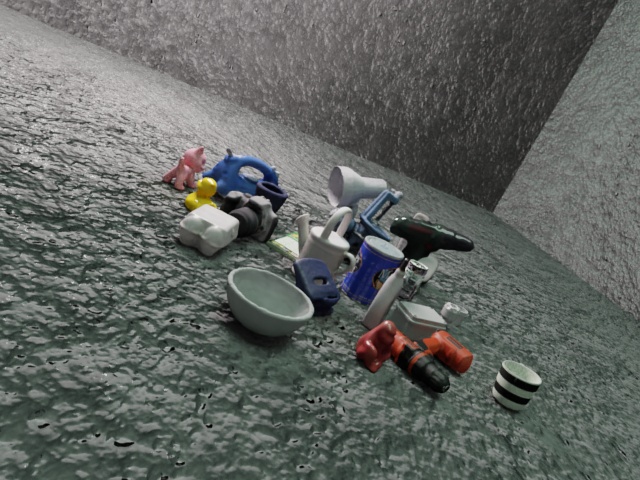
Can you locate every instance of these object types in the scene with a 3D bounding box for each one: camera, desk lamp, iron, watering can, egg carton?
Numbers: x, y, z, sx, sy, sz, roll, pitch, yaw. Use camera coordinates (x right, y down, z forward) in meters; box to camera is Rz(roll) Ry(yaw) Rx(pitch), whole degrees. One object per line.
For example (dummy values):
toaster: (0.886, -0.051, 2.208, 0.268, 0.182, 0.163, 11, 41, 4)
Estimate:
camera: (-0.185, -0.062, 1.393, 0.143, 0.101, 0.137, 30, 17, 12)
desk lamp: (0.101, -0.107, 1.752, 0.204, 0.213, 0.117, 17, 19, -28)
iron: (-0.195, -0.173, 1.634, 0.259, 0.141, 0.118, 10, 24, -43)
watering can: (0.011, 0.005, 1.327, 0.173, 0.194, 0.101, 27, 17, 2)
egg carton: (-0.240, -0.022, 1.249, 0.107, 0.069, 0.150, 27, 17, 0)

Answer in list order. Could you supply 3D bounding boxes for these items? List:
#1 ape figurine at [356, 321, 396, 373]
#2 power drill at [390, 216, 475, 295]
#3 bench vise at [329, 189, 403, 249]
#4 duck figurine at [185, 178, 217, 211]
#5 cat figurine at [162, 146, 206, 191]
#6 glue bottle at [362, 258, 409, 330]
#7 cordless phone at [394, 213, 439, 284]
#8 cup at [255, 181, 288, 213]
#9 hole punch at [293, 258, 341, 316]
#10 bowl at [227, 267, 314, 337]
ape figurine: (0.114, 0.196, 1.096, 0.078, 0.092, 0.076, 15, 21, -34)
power drill: (0.283, 0.041, 1.598, 0.229, 0.208, 0.076, 29, 17, 7)
bench vise: (0.141, -0.058, 1.658, 0.208, 0.219, 0.121, 13, 22, -37)
duck figurine: (-0.282, -0.110, 1.413, 0.078, 0.086, 0.104, 11, 23, -42)
cat figurine: (-0.349, -0.202, 1.529, 0.067, 0.117, 0.128, 29, 17, 8)
glue bottle: (0.152, 0.114, 1.251, 0.037, 0.173, 0.078, 32, 18, 16)
cordless phone: (0.299, 0.025, 1.708, 0.147, 0.185, 0.094, 30, 17, 11)
cup: (-0.148, -0.107, 1.589, 0.092, 0.095, 0.117, 22, 18, -14)
hole punch: (-0.010, 0.098, 1.199, 0.100, 0.091, 0.109, 38, 20, 33)
bowl: (-0.099, 0.123, 1.025, 0.167, 0.074, 0.167, 24, 17, -8)
